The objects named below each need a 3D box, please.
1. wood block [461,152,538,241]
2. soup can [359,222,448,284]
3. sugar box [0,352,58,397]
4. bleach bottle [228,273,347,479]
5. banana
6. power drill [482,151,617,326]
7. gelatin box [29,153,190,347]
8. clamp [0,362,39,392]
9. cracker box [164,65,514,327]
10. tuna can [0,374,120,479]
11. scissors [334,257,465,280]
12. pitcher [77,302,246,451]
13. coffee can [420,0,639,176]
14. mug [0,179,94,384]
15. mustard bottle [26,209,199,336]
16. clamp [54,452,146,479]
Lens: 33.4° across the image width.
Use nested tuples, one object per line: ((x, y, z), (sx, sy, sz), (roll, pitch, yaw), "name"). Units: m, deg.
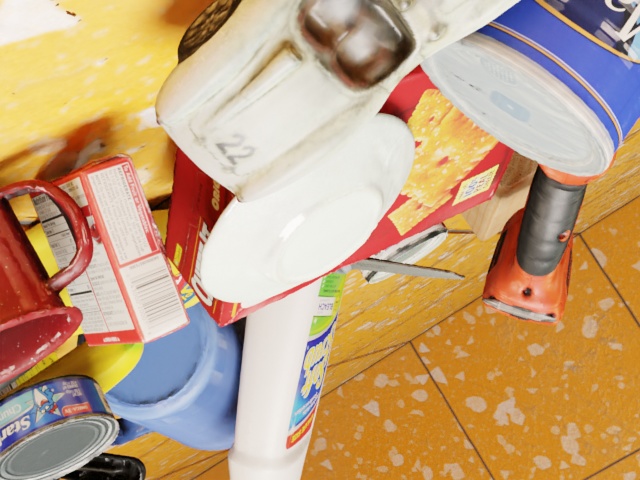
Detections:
((0.155, -0.075, 0.887), (0.091, 0.090, 0.206), (-31, 168, -3), "wood block")
((0.035, -0.029, 0.743), (0.068, 0.102, 0.068), (-30, 168, -7), "soup can")
((-0.268, 0.126, 0.774), (0.093, 0.048, 0.176), (-35, 169, 19), "sugar box")
((-0.027, 0.103, 0.831), (0.068, 0.251, 0.102), (10, -178, 18), "bleach bottle")
((-0.191, 0.108, 0.719), (0.198, 0.037, 0.069), (-34, 164, 6), "banana")
((0.159, -0.052, 0.704), (0.184, 0.057, 0.188), (-63, 164, -46), "power drill")
((-0.105, 0.007, 0.529), (0.030, 0.089, 0.073), (-23, -174, -33), "gelatin box")
((-0.231, 0.098, 0.639), (0.165, 0.036, 0.209), (-25, -167, 30), "clamp")
((0.026, -0.057, 0.596), (0.213, 0.072, 0.164), (-25, 152, -29), "cracker box")
((-0.172, 0.121, 0.670), (0.086, 0.034, 0.086), (-25, 155, -12), "tuna can")
((-0.005, 0.001, 0.696), (0.202, 0.096, 0.016), (-7, -135, 52), "scissors")
((-0.121, 0.109, 0.880), (0.145, 0.149, 0.243), (13, 169, 10), "pitcher")
((0.126, -0.115, 0.491), (0.140, 0.103, 0.103), (-54, 170, -6), "coffee can")
((-0.159, 0.016, 0.490), (0.117, 0.081, 0.093), (-32, 168, 6), "mug")
((-0.116, 0.019, 0.674), (0.096, 0.058, 0.191), (-42, 166, 23), "mustard bottle")
((-0.214, 0.181, 0.867), (0.120, 0.039, 0.172), (6, -179, -22), "clamp")
